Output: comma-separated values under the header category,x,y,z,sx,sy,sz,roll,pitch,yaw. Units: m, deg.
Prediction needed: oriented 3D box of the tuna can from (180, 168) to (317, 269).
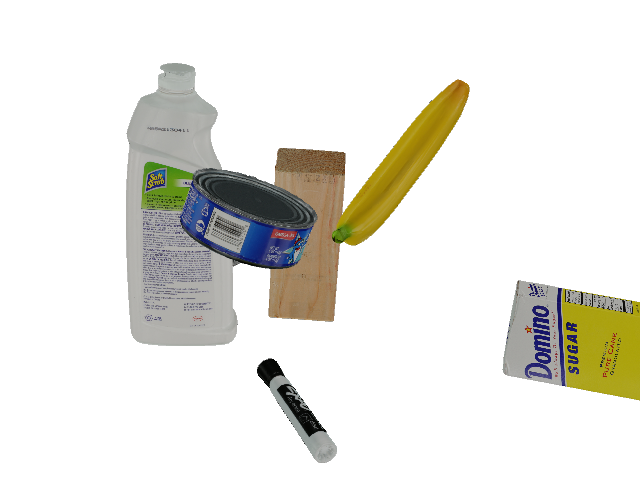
category,x,y,z,sx,sy,sz,roll,pitch,yaw
tuna can,-0.048,-0.014,0.699,0.086,0.034,0.086,19,17,-6

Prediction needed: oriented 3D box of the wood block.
category,x,y,z,sx,sy,sz,roll,pitch,yaw
wood block,-0.018,-0.008,1.399,0.090,0.206,0.091,4,25,-1

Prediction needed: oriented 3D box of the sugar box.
category,x,y,z,sx,sy,sz,roll,pitch,yaw
sugar box,0.274,0.102,1.055,0.176,0.093,0.048,8,22,8

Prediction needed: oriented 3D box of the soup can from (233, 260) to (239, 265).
category,x,y,z,sx,sy,sz,roll,pitch,yaw
soup can,-0.128,-0.021,1.164,0.102,0.068,0.068,22,9,25

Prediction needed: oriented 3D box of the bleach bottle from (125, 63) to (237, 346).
category,x,y,z,sx,sy,sz,roll,pitch,yaw
bleach bottle,-0.120,-0.030,0.943,0.102,0.251,0.068,1,24,-9

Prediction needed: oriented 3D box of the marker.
category,x,y,z,sx,sy,sz,roll,pitch,yaw
marker,-0.021,0.130,0.835,0.020,0.020,0.121,0,27,-28

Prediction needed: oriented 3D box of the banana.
category,x,y,z,sx,sy,sz,roll,pitch,yaw
banana,0.073,-0.062,0.980,0.037,0.197,0.070,39,-15,-5
